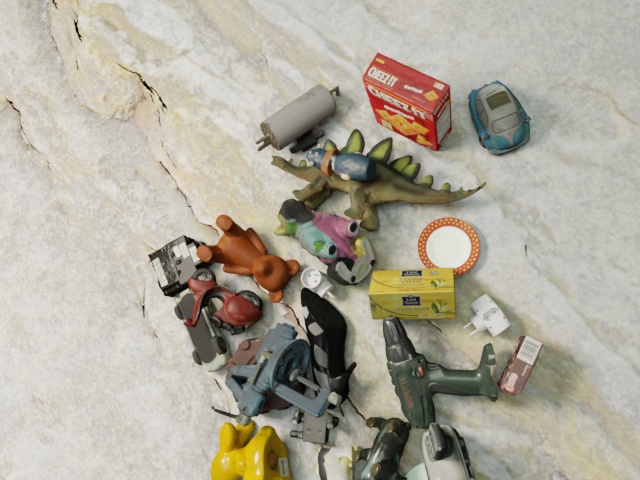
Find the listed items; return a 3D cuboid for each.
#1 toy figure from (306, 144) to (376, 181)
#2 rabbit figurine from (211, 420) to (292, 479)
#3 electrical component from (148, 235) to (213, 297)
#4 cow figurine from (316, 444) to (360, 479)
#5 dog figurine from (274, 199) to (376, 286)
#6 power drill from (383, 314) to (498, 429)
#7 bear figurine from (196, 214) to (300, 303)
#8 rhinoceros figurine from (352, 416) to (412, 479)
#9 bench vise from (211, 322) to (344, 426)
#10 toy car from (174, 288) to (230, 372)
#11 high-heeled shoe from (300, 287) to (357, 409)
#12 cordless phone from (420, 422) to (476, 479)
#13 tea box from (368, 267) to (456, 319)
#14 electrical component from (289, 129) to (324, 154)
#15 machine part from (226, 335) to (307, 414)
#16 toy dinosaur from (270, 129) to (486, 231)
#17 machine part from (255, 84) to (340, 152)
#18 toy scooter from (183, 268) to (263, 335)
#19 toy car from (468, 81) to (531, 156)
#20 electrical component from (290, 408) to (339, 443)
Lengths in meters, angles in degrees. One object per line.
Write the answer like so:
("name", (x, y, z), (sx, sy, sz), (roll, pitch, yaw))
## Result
("toy figure", (0.040, -0.157, 1.118), (0.155, 0.064, 0.057), (16, 128, 30))
("rabbit figurine", (-0.164, 0.459, 1.121), (0.173, 0.122, 0.162), (-26, 70, 28))
("electrical component", (-0.323, 0.058, 1.269), (0.134, 0.058, 0.115), (-26, 75, 8))
("cow figurine", (0.039, 0.498, 1.079), (0.098, 0.068, 0.167), (-10, 73, 19))
("dog figurine", (-0.002, -0.004, 1.176), (0.108, 0.191, 0.219), (-48, 41, -17))
("power drill", (0.236, 0.249, 1.049), (0.207, 0.086, 0.231), (-8, 94, 4))
("bear figurine", (-0.154, 0.046, 1.193), (0.196, 0.132, 0.120), (35, 91, 24))
("rhinoceros figurine", (0.123, 0.441, 1.054), (0.073, 0.112, 0.190), (-3, 60, 46))
("bench vise", (-0.070, 0.286, 1.059), (0.241, 0.128, 0.223), (19, 65, 33))
("toy car", (-0.270, 0.202, 1.228), (0.073, 0.056, 0.202), (-32, 71, 13))
("high-heeled shoe", (-0.002, 0.233, 1.159), (0.145, 0.086, 0.249), (-56, 49, 31))
("cordless phone", (0.233, 0.407, 0.976), (0.089, 0.184, 0.147), (-15, 59, 7))
("tea box", (0.189, 0.109, 1.094), (0.170, 0.098, 0.068), (-5, 116, 13))
("electrical component", (-0.038, -0.245, 1.274), (0.094, 0.021, 0.063), (-29, 73, 8))
("machine part", (-0.115, 0.290, 1.168), (0.179, 0.056, 0.179), (-2, 79, 13))
("toy dinosaur", (0.107, -0.129, 1.169), (0.472, 0.105, 0.198), (19, 84, 17))
("machine part", (-0.049, -0.280, 1.227), (0.243, 0.079, 0.079), (-37, 72, -13))
("toy scooter", (-0.223, 0.152, 1.178), (0.184, 0.075, 0.135), (29, 54, -1))
("toy car", (0.377, -0.269, 1.128), (0.109, 0.103, 0.161), (-20, 77, 9))
("electrical component", (-0.014, 0.385, 1.126), (0.102, 0.045, 0.078), (7, 80, 20))
